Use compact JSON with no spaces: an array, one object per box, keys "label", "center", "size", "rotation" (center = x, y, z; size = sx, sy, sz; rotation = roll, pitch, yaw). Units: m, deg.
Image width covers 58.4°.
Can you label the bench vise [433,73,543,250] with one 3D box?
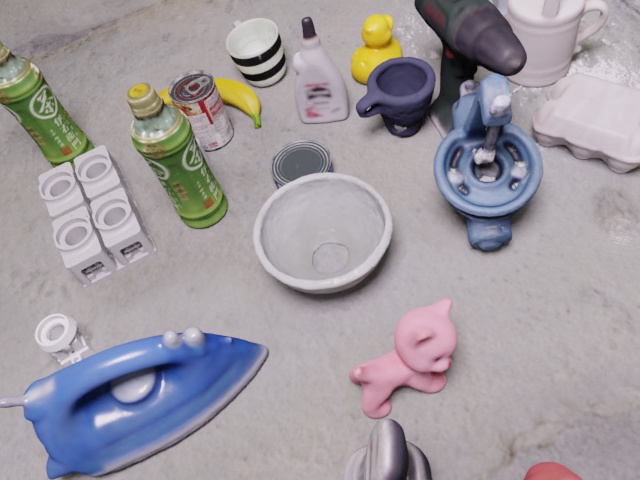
[{"label":"bench vise","center":[0.178,-0.121,0.662],"size":[0.121,0.220,0.207],"rotation":[-20,56,-2]}]

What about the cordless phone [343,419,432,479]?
[{"label":"cordless phone","center":[0.051,0.232,0.475],"size":[0.094,0.185,0.147],"rotation":[-3,57,9]}]

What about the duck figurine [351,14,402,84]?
[{"label":"duck figurine","center":[0.084,-0.300,0.878],"size":[0.077,0.086,0.105],"rotation":[23,64,24]}]

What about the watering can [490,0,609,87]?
[{"label":"watering can","center":[0.298,-0.314,0.782],"size":[0.173,0.194,0.101],"rotation":[-15,56,1]}]

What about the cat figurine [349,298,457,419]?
[{"label":"cat figurine","center":[0.088,0.116,0.585],"size":[0.128,0.118,0.067],"rotation":[-25,56,-6]}]

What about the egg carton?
[{"label":"egg carton","center":[0.358,-0.153,0.740],"size":[0.150,0.069,0.107],"rotation":[26,65,25]}]

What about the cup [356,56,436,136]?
[{"label":"cup","center":[0.104,-0.183,0.793],"size":[0.118,0.095,0.091],"rotation":[-33,57,-11]}]

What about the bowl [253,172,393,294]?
[{"label":"bowl","center":[0.006,0.003,0.701],"size":[0.167,0.075,0.167],"rotation":[-5,56,8]}]

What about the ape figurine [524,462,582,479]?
[{"label":"ape figurine","center":[0.210,0.231,0.503],"size":[0.077,0.092,0.076],"rotation":[9,59,17]}]

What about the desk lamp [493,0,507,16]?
[{"label":"desk lamp","center":[0.237,-0.426,0.856],"size":[0.117,0.214,0.203],"rotation":[35,69,28]}]

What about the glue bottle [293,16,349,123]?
[{"label":"glue bottle","center":[-0.005,-0.236,0.801],"size":[0.078,0.173,0.037],"rotation":[-7,56,6]}]

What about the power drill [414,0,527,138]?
[{"label":"power drill","center":[0.188,-0.220,0.733],"size":[0.075,0.209,0.229],"rotation":[-20,56,-3]}]

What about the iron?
[{"label":"iron","center":[-0.189,0.145,0.604],"size":[0.258,0.142,0.118],"rotation":[-25,56,-6]}]
